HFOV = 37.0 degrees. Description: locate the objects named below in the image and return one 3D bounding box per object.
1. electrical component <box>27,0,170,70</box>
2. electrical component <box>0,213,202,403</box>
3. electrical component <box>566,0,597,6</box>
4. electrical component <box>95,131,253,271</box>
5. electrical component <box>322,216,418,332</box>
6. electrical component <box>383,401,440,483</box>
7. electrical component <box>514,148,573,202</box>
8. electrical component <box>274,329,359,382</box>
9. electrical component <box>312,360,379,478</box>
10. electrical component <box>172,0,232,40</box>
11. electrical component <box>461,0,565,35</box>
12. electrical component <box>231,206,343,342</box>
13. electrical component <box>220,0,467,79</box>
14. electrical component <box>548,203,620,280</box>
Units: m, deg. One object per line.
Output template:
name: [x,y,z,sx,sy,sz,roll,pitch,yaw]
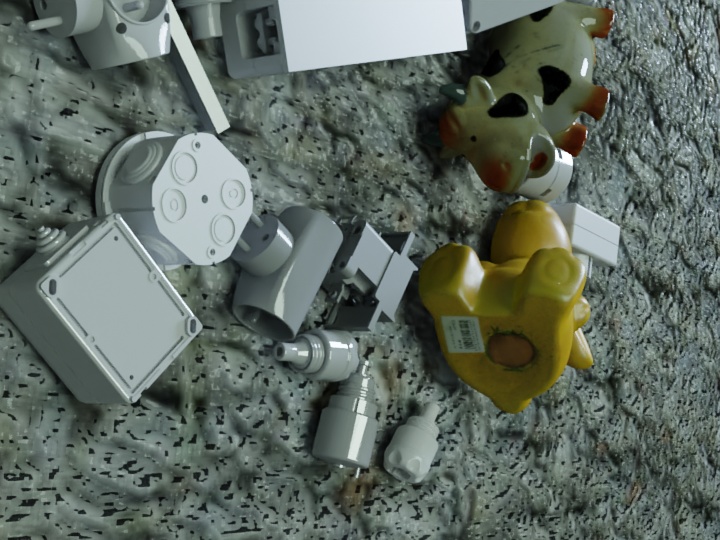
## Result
electrical component: [-0.145,-0.145,0.568,0.079,0.044,0.077,-28,111,-45]
electrical component: [-0.143,0.017,0.565,0.061,0.061,0.096,-51,119,-36]
electrical component: [0.188,-0.257,0.958,0.078,0.040,0.040,25,72,-47]
electrical component: [-0.105,-0.039,0.611,0.080,0.051,0.080,-1,92,-49]
electrical component: [0.000,0.000,0.742,0.064,0.042,0.081,47,56,-37]
electrical component: [0.043,0.125,0.799,0.035,0.035,0.061,55,50,-34]
electrical component: [0.141,-0.087,0.897,0.047,0.055,0.055,10,83,-46]
electrical component: [-0.031,0.056,0.712,0.061,0.035,0.035,9,84,-46]
electrical component: [-0.007,0.100,0.737,0.040,0.040,0.078,30,68,-46]
electrical component: [-0.094,-0.166,0.628,0.043,0.043,0.062,-21,107,-47]
electrical component: [0.103,-0.231,0.812,0.113,0.057,0.078,-25,130,-29]
electrical component: [-0.055,-0.008,0.675,0.079,0.044,0.077,48,56,-38]
electrical component: [-0.013,-0.188,0.709,0.186,0.060,0.105,-19,105,-48]
electrical component: [0.188,-0.012,0.957,0.083,0.047,0.075,19,76,-48]
